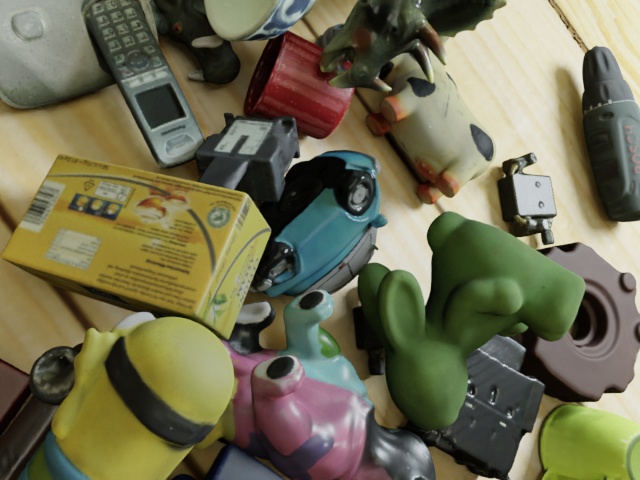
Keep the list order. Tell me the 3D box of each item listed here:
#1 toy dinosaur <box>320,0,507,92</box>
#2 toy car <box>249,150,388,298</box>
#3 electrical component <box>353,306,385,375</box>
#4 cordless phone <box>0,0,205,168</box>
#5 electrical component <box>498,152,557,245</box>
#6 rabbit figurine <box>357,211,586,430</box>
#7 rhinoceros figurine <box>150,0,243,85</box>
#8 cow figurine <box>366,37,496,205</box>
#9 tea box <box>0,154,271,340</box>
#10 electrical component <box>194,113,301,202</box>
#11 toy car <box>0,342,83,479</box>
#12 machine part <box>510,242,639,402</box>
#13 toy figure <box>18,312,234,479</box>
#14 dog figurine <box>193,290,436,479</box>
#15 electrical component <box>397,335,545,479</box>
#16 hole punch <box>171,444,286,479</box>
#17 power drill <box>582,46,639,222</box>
[{"bbox_3d":[0.109,-0.305,0.548,0.192,0.131,0.405,33,51,-3],"label":"toy dinosaur"},{"bbox_3d":[-0.001,-0.001,0.490,0.161,0.109,0.102,-49,122,-16],"label":"toy car"},{"bbox_3d":[0.067,0.085,0.535,0.063,0.021,0.094,-2,77,-22],"label":"electrical component"},{"bbox_3d":[-0.192,-0.131,0.456,0.146,0.089,0.184,-29,93,-25],"label":"cordless phone"},{"bbox_3d":[0.243,-0.048,0.624,0.078,0.045,0.102,5,76,-19],"label":"electrical component"},{"bbox_3d":[0.109,0.071,0.449,0.159,0.121,0.170,35,80,-11],"label":"rabbit figurine"},{"bbox_3d":[-0.121,-0.242,0.513,0.112,0.073,0.190,-26,87,-26],"label":"rhinoceros figurine"},{"bbox_3d":[0.117,-0.149,0.579,0.127,0.085,0.195,-35,89,-19],"label":"cow figurine"},{"bbox_3d":[-0.136,0.003,0.410,0.170,0.068,0.098,15,70,16],"label":"tea box"},{"bbox_3d":[-0.067,-0.062,0.468,0.075,0.047,0.119,4,45,11],"label":"electrical component"},{"bbox_3d":[-0.207,0.162,0.370,0.053,0.089,0.202,28,66,6],"label":"toy car"},{"bbox_3d":[0.283,0.090,0.601,0.179,0.056,0.179,5,76,-19],"label":"machine part"},{"bbox_3d":[-0.124,0.130,0.336,0.089,0.082,0.180,30,83,15],"label":"toy figure"},{"bbox_3d":[-0.015,0.162,0.442,0.219,0.192,0.108,65,26,-24],"label":"dog figurine"},{"bbox_3d":[0.154,0.154,0.534,0.115,0.058,0.134,30,69,-14],"label":"electrical component"},{"bbox_3d":[-0.059,0.218,0.366,0.142,0.092,0.116,43,28,-16],"label":"hole punch"},{"bbox_3d":[0.440,-0.134,0.704,0.207,0.086,0.232,7,77,-24],"label":"power drill"}]
